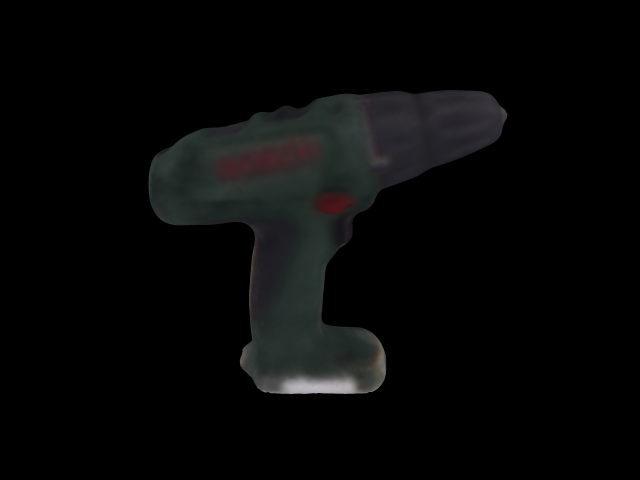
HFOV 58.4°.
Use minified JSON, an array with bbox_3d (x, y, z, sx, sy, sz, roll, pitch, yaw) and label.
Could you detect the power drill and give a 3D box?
[{"bbox_3d":[0.004,0.001,0.400,0.229,0.208,0.075,0,24,0],"label":"power drill"}]
